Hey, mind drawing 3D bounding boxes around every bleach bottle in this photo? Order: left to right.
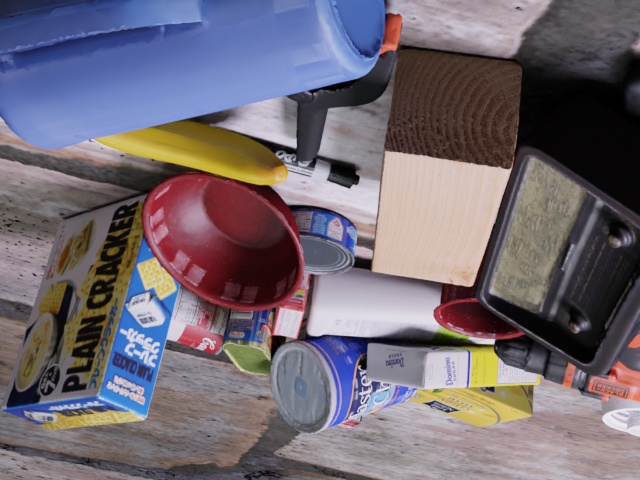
[{"bbox_3d":[0.114,0.076,1.123,0.251,0.068,0.102,7,161,-2],"label":"bleach bottle"}]

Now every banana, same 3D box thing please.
[{"bbox_3d":[-0.113,-0.076,0.880,0.198,0.069,0.037,12,113,12],"label":"banana"}]

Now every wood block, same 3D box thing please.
[{"bbox_3d":[0.094,-0.050,0.834,0.091,0.090,0.206,8,155,4],"label":"wood block"}]

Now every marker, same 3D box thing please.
[{"bbox_3d":[-0.023,-0.067,0.921,0.121,0.020,0.020,15,154,-11],"label":"marker"}]

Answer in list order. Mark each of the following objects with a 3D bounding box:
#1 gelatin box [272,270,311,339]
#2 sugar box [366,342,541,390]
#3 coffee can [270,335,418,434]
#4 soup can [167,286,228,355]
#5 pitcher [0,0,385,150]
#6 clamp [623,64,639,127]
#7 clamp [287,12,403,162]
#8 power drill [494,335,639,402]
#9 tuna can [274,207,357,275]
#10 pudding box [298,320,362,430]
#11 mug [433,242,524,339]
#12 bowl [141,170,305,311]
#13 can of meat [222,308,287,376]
[{"bbox_3d":[-0.027,0.054,1.113,0.030,0.073,0.089,10,155,-2],"label":"gelatin box"},{"bbox_3d":[0.145,0.133,1.148,0.175,0.048,0.094,7,177,-38],"label":"sugar box"},{"bbox_3d":[0.030,0.149,1.189,0.140,0.103,0.103,-11,172,-41],"label":"coffee can"},{"bbox_3d":[-0.157,0.085,1.231,0.102,0.068,0.069,20,153,-19],"label":"soup can"},{"bbox_3d":[-0.092,-0.136,0.668,0.243,0.149,0.145,-6,140,24],"label":"pitcher"},{"bbox_3d":[0.260,-0.065,0.799,0.120,0.039,0.171,19,155,2],"label":"clamp"},{"bbox_3d":[-0.009,-0.116,0.793,0.210,0.036,0.164,-11,149,44],"label":"clamp"},{"bbox_3d":[0.264,0.075,1.006,0.184,0.057,0.188,12,138,11],"label":"power drill"},{"bbox_3d":[-0.007,0.001,1.041,0.086,0.033,0.086,8,155,4],"label":"tuna can"},{"bbox_3d":[0.010,0.159,1.271,0.090,0.113,0.039,21,152,-22],"label":"pudding box"},{"bbox_3d":[0.154,0.044,1.015,0.093,0.081,0.117,13,154,-6],"label":"mug"},{"bbox_3d":[-0.080,-0.011,0.981,0.162,0.055,0.162,14,133,15],"label":"bowl"},{"bbox_3d":[-0.071,0.098,1.207,0.057,0.084,0.102,2,153,15],"label":"can of meat"}]
